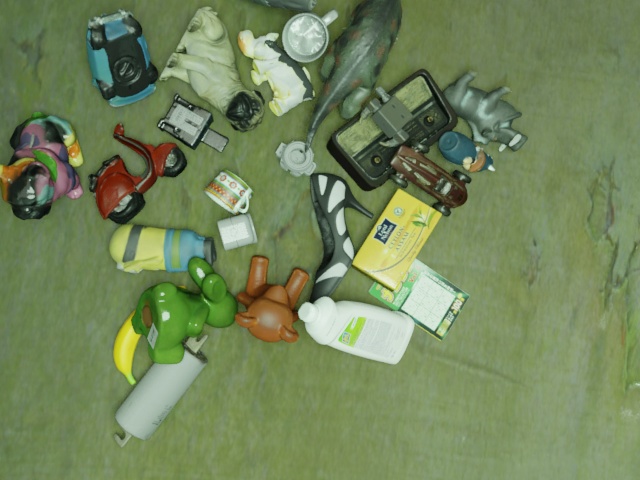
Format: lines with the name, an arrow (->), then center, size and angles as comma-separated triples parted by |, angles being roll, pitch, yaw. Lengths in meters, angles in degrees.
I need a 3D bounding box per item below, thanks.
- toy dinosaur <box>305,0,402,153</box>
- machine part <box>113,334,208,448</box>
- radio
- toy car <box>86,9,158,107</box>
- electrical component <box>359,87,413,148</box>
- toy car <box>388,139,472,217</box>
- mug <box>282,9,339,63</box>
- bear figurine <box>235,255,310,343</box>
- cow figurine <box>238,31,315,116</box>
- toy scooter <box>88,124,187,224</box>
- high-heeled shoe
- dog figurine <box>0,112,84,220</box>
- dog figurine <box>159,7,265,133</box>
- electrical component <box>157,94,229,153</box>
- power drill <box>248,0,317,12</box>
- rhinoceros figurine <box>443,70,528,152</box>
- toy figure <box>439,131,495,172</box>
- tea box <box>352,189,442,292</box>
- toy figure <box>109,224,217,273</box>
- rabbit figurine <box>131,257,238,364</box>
toy dinosaur -> 0.079, -0.350, 0.944 | 0.131, 0.192, 0.404 | 20, 74, -2
machine part -> -0.280, 0.261, 0.952 | 0.079, 0.079, 0.243 | 38, 83, -6
radio -> 0.139, -0.203, 1.021 | 0.229, 0.073, 0.131 | -38, 94, -7
toy car -> -0.358, -0.322, 0.931 | 0.109, 0.161, 0.103 | -34, 54, -26
electrical component -> 0.119, -0.215, 0.963 | 0.102, 0.045, 0.078 | 42, 55, -9
toy car -> 0.209, -0.113, 1.001 | 0.202, 0.053, 0.089 | 26, 102, -38
mug -> -0.015, -0.382, 0.977 | 0.109, 0.107, 0.080 | -39, 110, 20
bear figurine -> -0.082, 0.101, 0.924 | 0.120, 0.196, 0.132 | 18, 86, -5
cow figurine -> -0.079, -0.322, 0.995 | 0.098, 0.068, 0.167 | -32, 97, -13
toy scooter -> -0.341, -0.126, 0.952 | 0.135, 0.075, 0.184 | 45, 80, -6
high-heeled shoe -> -0.002, -0.003, 0.987 | 0.145, 0.086, 0.248 | 30, 74, -2
dog figurine -> -0.459, -0.126, 0.863 | 0.108, 0.219, 0.191 | -3, 90, -12
dog figurine -> -0.169, -0.309, 0.978 | 0.190, 0.121, 0.172 | 28, 87, -21
electrical component -> -0.227, -0.203, 0.983 | 0.119, 0.048, 0.075 | 33, 85, -5
power drill -> -0.070, -0.509, 0.966 | 0.232, 0.086, 0.207 | 20, 82, 22
rhinoceros figurine -> 0.324, -0.246, 1.050 | 0.190, 0.073, 0.112 | 31, 84, -6
toy figure -> 0.283, -0.165, 1.031 | 0.154, 0.058, 0.064 | 17, 72, -46
tea box -> 0.143, 0.002, 1.011 | 0.098, 0.068, 0.169 | 30, 84, 8
toy figure -> -0.279, 0.015, 0.956 | 0.180, 0.082, 0.089 | -3, 78, -4
rabbit figurine -> -0.218, 0.110, 0.925 | 0.170, 0.121, 0.159 | -3, 117, -43
